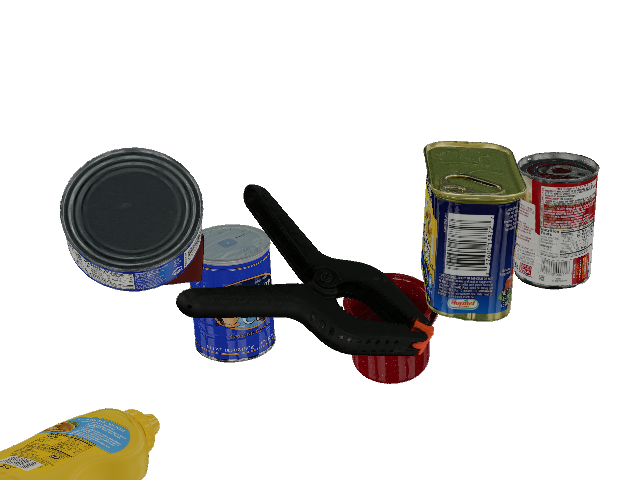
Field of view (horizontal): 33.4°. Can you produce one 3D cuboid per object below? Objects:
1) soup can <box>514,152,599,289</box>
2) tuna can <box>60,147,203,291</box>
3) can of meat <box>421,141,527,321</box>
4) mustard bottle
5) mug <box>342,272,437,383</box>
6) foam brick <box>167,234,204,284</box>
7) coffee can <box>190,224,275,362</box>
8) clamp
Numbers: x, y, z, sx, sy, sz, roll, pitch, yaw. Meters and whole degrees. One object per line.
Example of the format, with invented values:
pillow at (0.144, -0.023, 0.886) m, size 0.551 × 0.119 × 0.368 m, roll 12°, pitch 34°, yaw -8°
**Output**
soup can at (0.202, -0.017, 0.919) m, size 0.068 × 0.102 × 0.068 m, roll -2°, pitch 24°, yaw 1°
tuna can at (-0.115, -0.012, 0.658) m, size 0.086 × 0.086 × 0.034 m, roll 0°, pitch -28°, yaw -6°
can of meat at (0.093, -0.007, 0.671) m, size 0.057 × 0.084 × 0.102 m, roll 2°, pitch 22°, yaw 1°
mustard bottle at (-0.195, 0.179, 0.853) m, size 0.096 × 0.058 × 0.191 m, roll 6°, pitch 15°, yaw 30°
mug at (0.081, 0.088, 1.109) m, size 0.117 × 0.081 × 0.093 m, roll -30°, pitch 43°, yaw -32°
foam brick at (-0.164, 0.013, 1.107) m, size 0.078 × 0.051 × 0.053 m, roll -5°, pitch 22°, yaw -19°
coffee can at (-0.110, 0.064, 1.318) m, size 0.103 × 0.140 × 0.103 m, roll -2°, pitch 26°, yaw 1°
clamp at (-0.008, 0.047, 0.897) m, size 0.210 × 0.036 × 0.164 m, roll 30°, pitch 44°, yaw 7°
